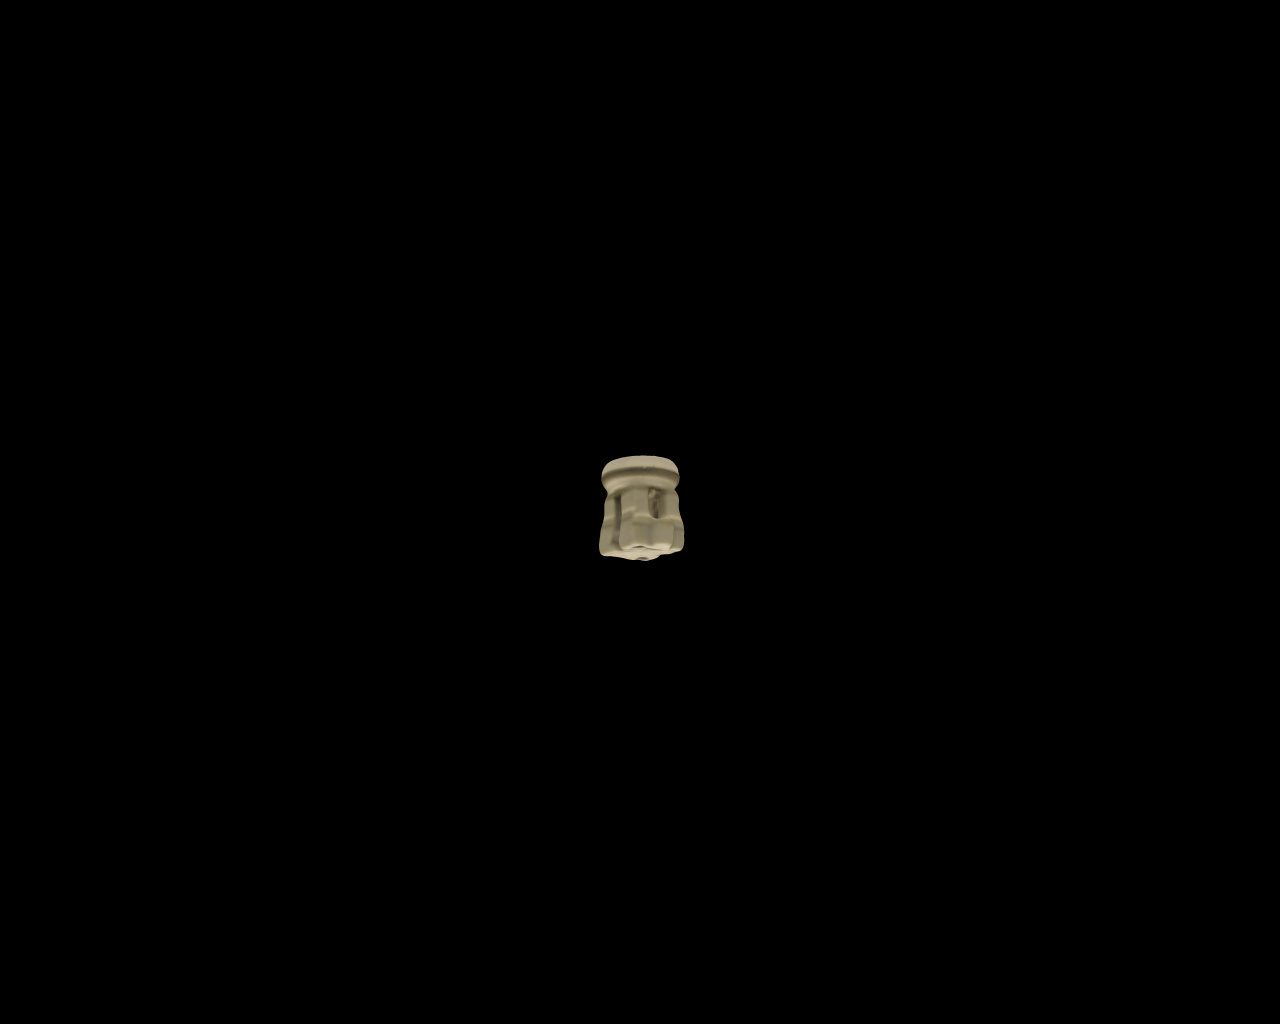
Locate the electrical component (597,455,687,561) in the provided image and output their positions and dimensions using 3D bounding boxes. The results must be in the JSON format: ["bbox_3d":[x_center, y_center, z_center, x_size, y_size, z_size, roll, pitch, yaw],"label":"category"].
[{"bbox_3d":[0.001,-0.003,0.650,0.048,0.055,0.066,8,-16,-31],"label":"electrical component"}]
